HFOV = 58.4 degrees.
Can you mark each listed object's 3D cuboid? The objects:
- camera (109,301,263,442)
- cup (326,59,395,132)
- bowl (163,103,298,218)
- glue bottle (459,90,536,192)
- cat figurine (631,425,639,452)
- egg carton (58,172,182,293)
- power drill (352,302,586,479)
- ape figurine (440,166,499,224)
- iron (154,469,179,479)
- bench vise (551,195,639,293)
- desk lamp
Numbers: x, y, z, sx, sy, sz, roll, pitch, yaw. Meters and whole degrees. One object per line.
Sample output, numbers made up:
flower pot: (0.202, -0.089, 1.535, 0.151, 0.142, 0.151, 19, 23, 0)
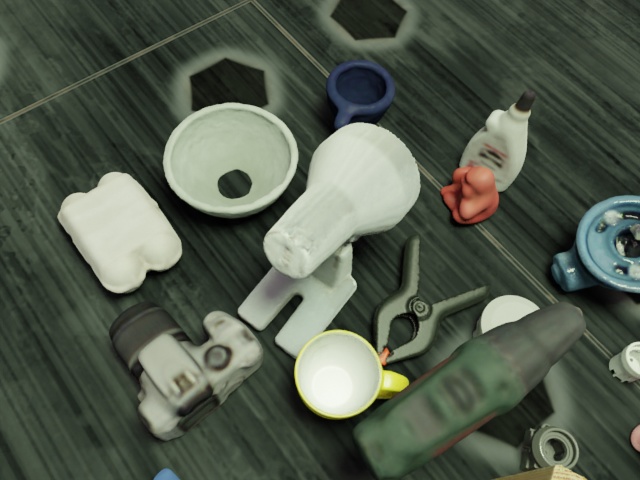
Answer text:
camera: (-0.153, 0.120, 0.619, 0.143, 0.101, 0.136, -38, 71, -20)
cup: (0.047, -0.172, 0.782, 0.091, 0.095, 0.118, 23, 64, 8)
bowl: (-0.112, -0.091, 0.743, 0.167, 0.075, 0.167, 2, 63, -3)
glue bottle: (0.235, -0.131, 0.729, 0.078, 0.173, 0.037, 31, 66, 12)
cat figurine: (0.395, 0.197, 0.605, 0.067, 0.118, 0.128, 28, 65, 11)
egg carton: (-0.241, -0.011, 0.697, 0.107, 0.069, 0.150, -36, 71, -19)
power drill: (0.131, 0.155, 0.559, 0.230, 0.208, 0.075, -30, 68, -17)
ape figurine: (0.198, -0.064, 0.739, 0.076, 0.092, 0.078, 21, 64, 7)
iron: (-0.108, 0.329, 0.494, 0.119, 0.141, 0.258, -36, 71, -19)
bench vise: (0.394, -0.020, 0.657, 0.208, 0.220, 0.121, -25, 67, -15)
desk lamp: (0.006, 0.002, 0.625, 0.117, 0.213, 0.203, 33, 66, 13)
